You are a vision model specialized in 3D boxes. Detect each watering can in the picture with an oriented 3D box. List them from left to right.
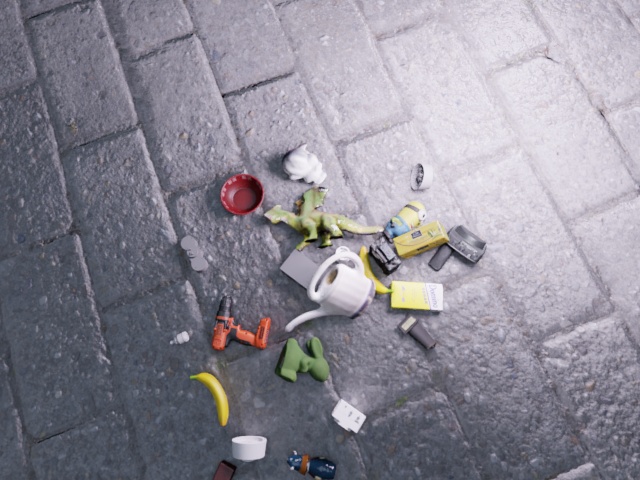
[{"bbox_3d":[0.046,0.199,1.729,0.223,0.105,0.345,29,101,-22],"label":"watering can"}]

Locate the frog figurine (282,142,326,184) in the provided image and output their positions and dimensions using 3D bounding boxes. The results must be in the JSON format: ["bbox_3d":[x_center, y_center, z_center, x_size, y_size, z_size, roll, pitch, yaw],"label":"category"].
[{"bbox_3d":[-0.061,-0.264,1.901,0.136,0.123,0.160,-36,83,25],"label":"frog figurine"}]

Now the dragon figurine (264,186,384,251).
[{"bbox_3d":[0.006,-0.093,1.854,0.410,0.120,0.247,-9,65,-3],"label":"dragon figurine"}]
